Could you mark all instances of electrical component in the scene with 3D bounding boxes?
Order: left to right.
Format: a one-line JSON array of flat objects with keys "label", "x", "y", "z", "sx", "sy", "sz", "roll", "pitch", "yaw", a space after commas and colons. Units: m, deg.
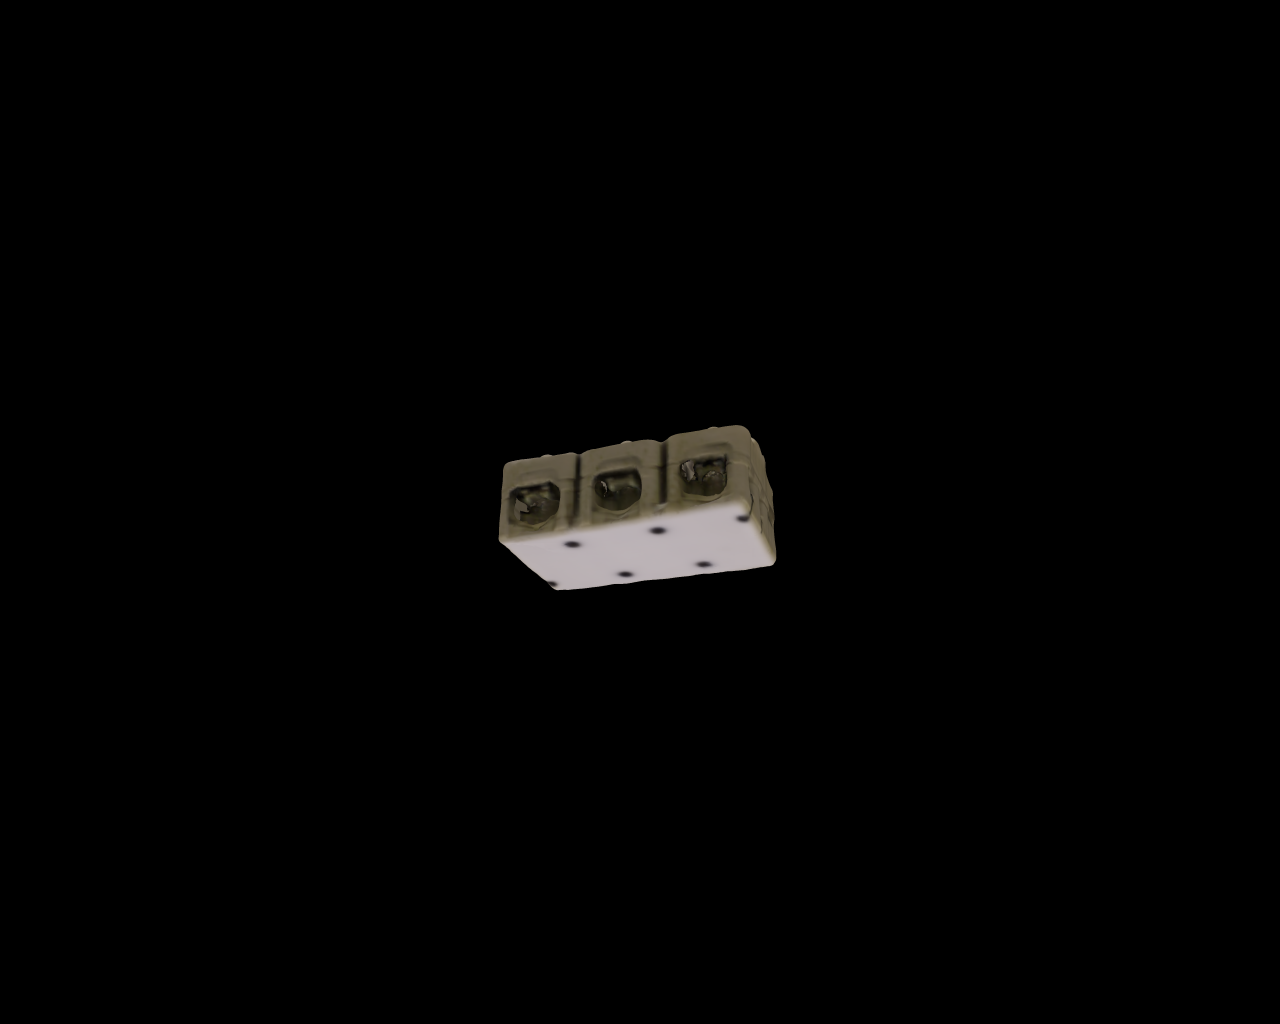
[{"label": "electrical component", "x": 0.001, "y": -0.003, "z": 0.650, "sx": 0.150, "sy": 0.062, "sz": 0.089, "roll": -8, "pitch": -28, "yaw": 16}]
